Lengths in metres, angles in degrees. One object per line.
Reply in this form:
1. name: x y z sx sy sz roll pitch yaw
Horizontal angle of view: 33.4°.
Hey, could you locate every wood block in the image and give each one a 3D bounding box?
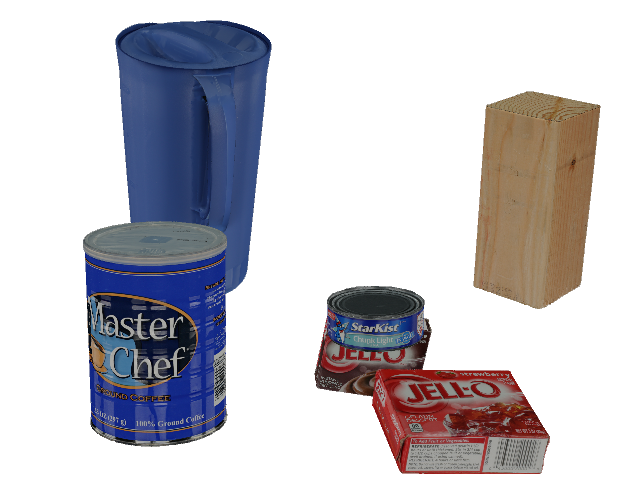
1. wood block: 0.230 -0.045 1.144 0.090 0.206 0.090 19 28 38

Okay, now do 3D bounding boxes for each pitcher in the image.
1. pitcher: -0.113 -0.066 0.959 0.145 0.243 0.149 15 31 20

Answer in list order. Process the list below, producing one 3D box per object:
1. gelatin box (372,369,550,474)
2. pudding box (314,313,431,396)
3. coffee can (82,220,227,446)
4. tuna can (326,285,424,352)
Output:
1. gelatin box: 0.081 0.106 0.635 0.089 0.030 0.073 3 24 -11
2. pudding box: 0.057 0.122 1.159 0.113 0.090 0.039 8 24 -6
3. coffee can: -0.119 0.065 0.782 0.103 0.140 0.103 1 14 0
4. tuna can: 0.048 0.068 0.937 0.086 0.034 0.086 0 15 0
